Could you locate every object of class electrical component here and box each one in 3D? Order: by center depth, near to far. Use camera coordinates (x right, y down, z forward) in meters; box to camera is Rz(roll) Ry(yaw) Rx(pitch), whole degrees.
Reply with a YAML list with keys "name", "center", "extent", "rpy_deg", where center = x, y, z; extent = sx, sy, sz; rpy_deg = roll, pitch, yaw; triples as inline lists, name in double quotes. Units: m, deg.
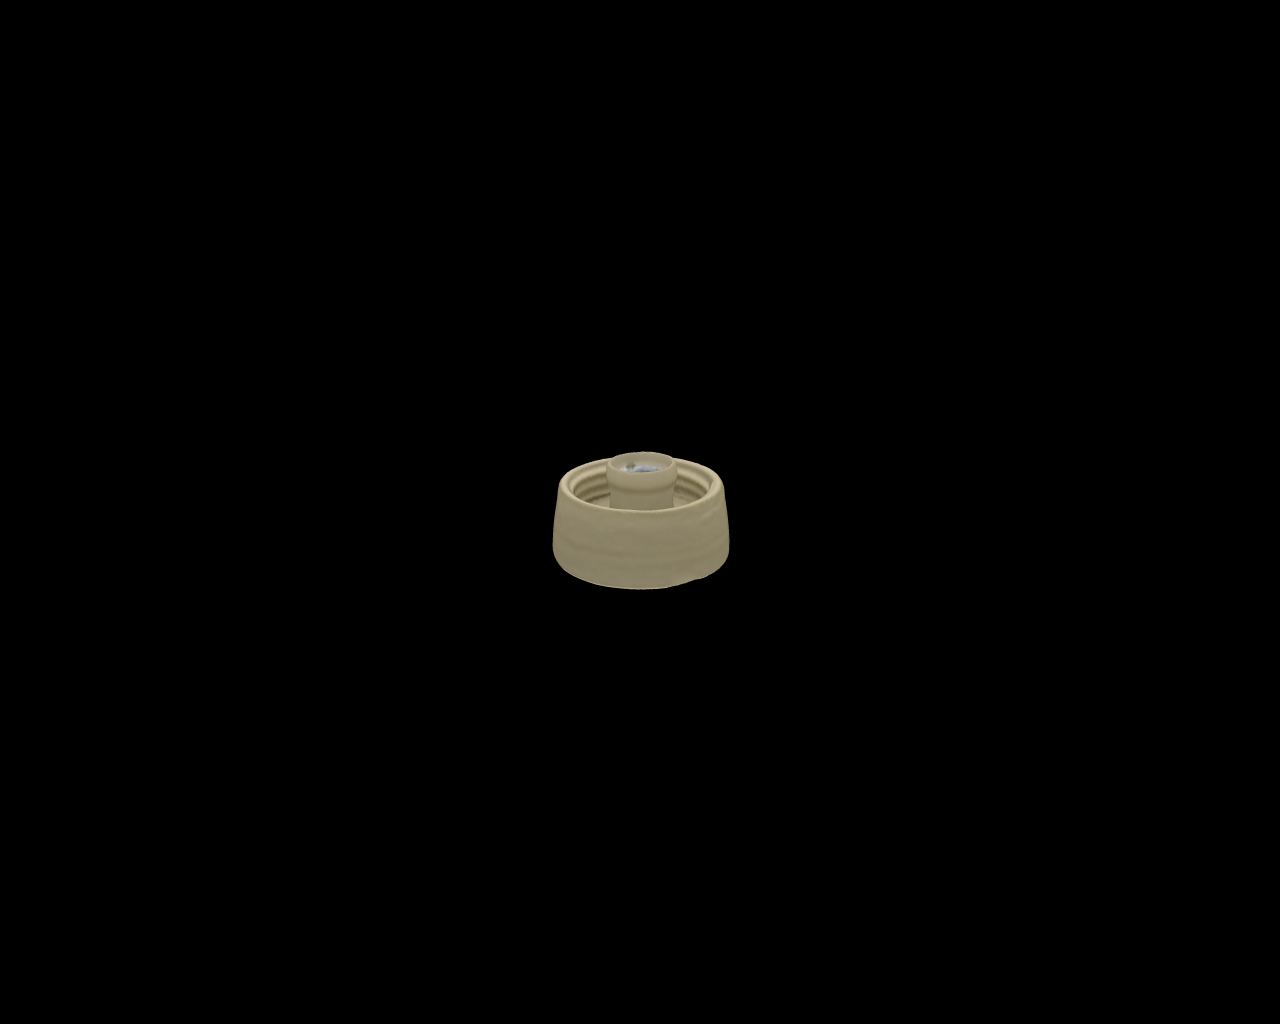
- name: "electrical component"
  center: [0.001, -0.003, 0.650]
  extent: [0.108, 0.060, 0.108]
  rpy_deg: [0, 21, 0]
